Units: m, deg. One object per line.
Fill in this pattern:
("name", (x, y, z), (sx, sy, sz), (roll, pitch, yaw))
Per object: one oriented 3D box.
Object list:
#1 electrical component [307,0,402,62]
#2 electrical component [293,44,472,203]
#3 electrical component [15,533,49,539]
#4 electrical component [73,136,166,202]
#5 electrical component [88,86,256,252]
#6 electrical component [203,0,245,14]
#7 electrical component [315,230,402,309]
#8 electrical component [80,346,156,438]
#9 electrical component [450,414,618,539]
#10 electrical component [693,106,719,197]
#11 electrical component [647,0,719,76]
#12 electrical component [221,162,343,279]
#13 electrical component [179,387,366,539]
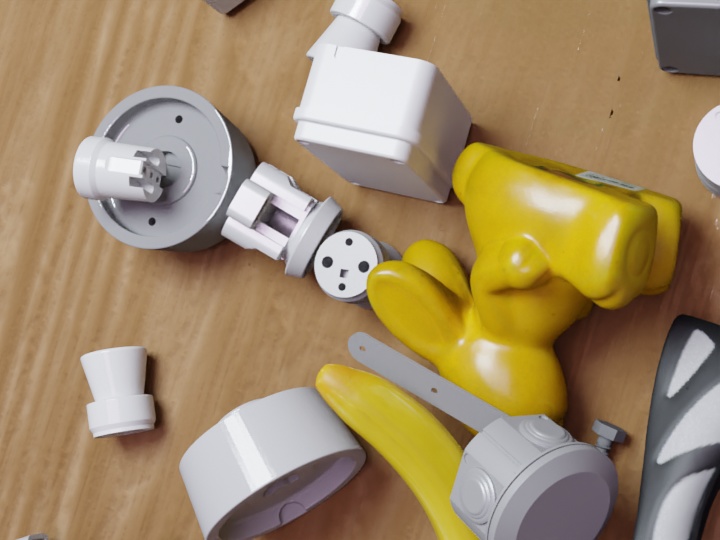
("electrical component", (-0.003, -0.153, 0.701), (0.045, 0.045, 0.055), (29, 92, 20))
("electrical component", (0.016, -0.085, 0.650), (0.078, 0.113, 0.057), (14, 84, 20))
("electrical component", (-0.233, 0.223, 0.724), (0.057, 0.058, 0.078), (-19, 77, 13))
("electrical component", (-0.150, -0.062, 0.677), (0.046, 0.040, 0.040), (8, 85, 14))
("electrical component", (-0.122, -0.063, 0.721), (0.108, 0.060, 0.108), (-3, 82, 18))
("electrical component", (-0.078, -0.222, 0.730), (0.089, 0.056, 0.050), (-32, 74, 12))
("electrical component", (0.000, 0.000, 0.674), (0.045, 0.055, 0.045), (-2, 82, 18))
("electrical component", (-0.162, 0.082, 0.724), (0.045, 0.045, 0.055), (-13, 79, 17))
("electrical component", (0.091, 0.118, 0.566), (0.080, 0.080, 0.051), (-56, 39, 5))
("electrical component", (0.254, -0.073, 0.587), (0.138, 0.074, 0.052), (-4, 81, 18))
("electrical component", (0.219, -0.149, 0.592), (0.109, 0.109, 0.056), (8, 83, 20))
("electrical component", (-0.048, -0.031, 0.686), (0.057, 0.078, 0.058), (30, 93, 4))
("electrical component", (-0.058, 0.114, 0.654), (0.108, 0.108, 0.060), (-37, 67, 11))
